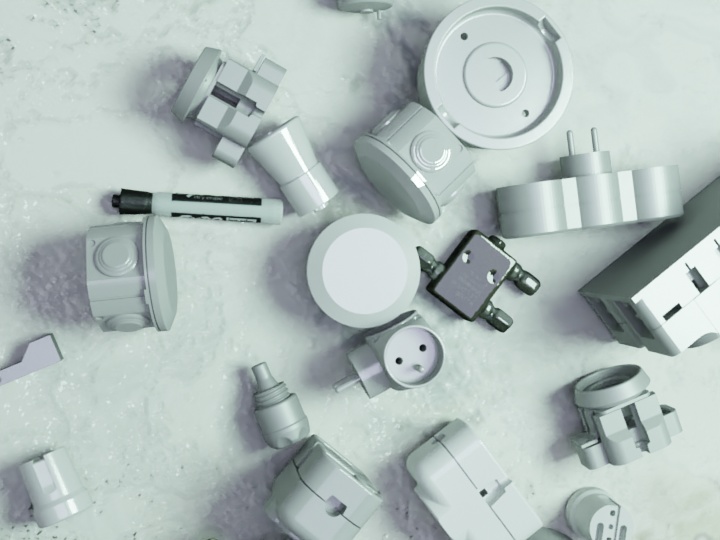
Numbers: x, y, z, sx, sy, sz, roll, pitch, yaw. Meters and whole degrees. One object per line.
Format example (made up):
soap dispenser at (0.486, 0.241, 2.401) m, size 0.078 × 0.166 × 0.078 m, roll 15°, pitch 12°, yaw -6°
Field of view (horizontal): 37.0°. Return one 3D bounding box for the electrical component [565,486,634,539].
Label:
electrical component at (0.181, 0.187, 0.807) m, size 0.040 × 0.046 × 0.040 m, roll 0°, pitch 92°, yaw -8°

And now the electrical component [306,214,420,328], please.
electrical component at (0.000, 0.000, 0.773) m, size 0.080 × 0.051 × 0.080 m, roll 0°, pitch 92°, yaw -8°

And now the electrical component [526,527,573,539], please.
electrical component at (0.135, 0.251, 0.796) m, size 0.108 × 0.060 × 0.108 m, roll 0°, pitch 92°, yaw -8°

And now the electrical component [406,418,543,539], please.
electrical component at (0.080, 0.165, 0.788) m, size 0.059 × 0.054 × 0.095 m, roll -37°, pitch 96°, yaw -6°

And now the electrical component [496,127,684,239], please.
electrical component at (0.168, -0.068, 0.795) m, size 0.138 × 0.052 × 0.073 m, roll -8°, pitch 92°, yaw -8°

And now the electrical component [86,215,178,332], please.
electrical component at (-0.155, 0.004, 0.738) m, size 0.051 × 0.080 × 0.080 m, roll -6°, pitch 92°, yaw -3°

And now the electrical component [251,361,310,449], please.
electrical component at (-0.061, 0.096, 0.776) m, size 0.035 × 0.035 × 0.061 m, roll -23°, pitch 92°, yaw -7°

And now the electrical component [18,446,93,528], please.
electrical component at (-0.214, 0.151, 0.754) m, size 0.040 × 0.040 × 0.046 m, roll -23°, pitch 89°, yaw -7°

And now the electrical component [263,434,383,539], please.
electrical component at (-0.028, 0.159, 0.752) m, size 0.054 × 0.095 × 0.059 m, roll 40°, pitch 86°, yaw -7°

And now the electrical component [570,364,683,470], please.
electrical component at (0.194, 0.106, 0.802) m, size 0.078 × 0.058 × 0.057 m, roll -21°, pitch 98°, yaw -7°

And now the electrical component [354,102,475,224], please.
electrical component at (0.038, -0.076, 0.763) m, size 0.051 × 0.080 × 0.080 m, roll -44°, pitch 97°, yaw -10°

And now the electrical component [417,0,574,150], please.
electrical component at (0.093, -0.138, 0.778) m, size 0.108 × 0.060 × 0.108 m, roll 0°, pitch 92°, yaw -8°

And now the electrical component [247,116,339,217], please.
electrical component at (-0.045, -0.071, 0.771) m, size 0.044 × 0.044 × 0.065 m, roll -34°, pitch 101°, yaw -6°

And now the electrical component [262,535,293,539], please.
electrical component at (-0.048, 0.228, 0.738) m, size 0.063 × 0.121 × 0.078 m, roll -45°, pitch 97°, yaw -7°

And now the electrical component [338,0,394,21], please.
electrical component at (0.003, -0.220, 0.773) m, size 0.040 × 0.040 × 0.078 m, roll -3°, pitch 92°, yaw -8°

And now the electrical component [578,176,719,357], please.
electrical component at (0.265, -0.016, 0.784) m, size 0.186 × 0.105 × 0.060 m, roll -38°, pitch 96°, yaw -5°

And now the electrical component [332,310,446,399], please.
electrical component at (0.016, 0.066, 0.765) m, size 0.079 × 0.077 × 0.044 m, roll -28°, pitch 95°, yaw -6°

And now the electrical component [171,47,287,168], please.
electrical component at (-0.095, -0.120, 0.754) m, size 0.057 × 0.058 × 0.078 m, roll 29°, pitch 87°, yaw -11°
